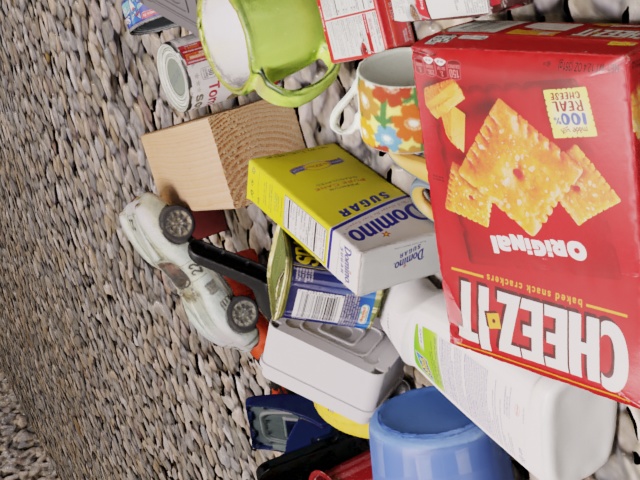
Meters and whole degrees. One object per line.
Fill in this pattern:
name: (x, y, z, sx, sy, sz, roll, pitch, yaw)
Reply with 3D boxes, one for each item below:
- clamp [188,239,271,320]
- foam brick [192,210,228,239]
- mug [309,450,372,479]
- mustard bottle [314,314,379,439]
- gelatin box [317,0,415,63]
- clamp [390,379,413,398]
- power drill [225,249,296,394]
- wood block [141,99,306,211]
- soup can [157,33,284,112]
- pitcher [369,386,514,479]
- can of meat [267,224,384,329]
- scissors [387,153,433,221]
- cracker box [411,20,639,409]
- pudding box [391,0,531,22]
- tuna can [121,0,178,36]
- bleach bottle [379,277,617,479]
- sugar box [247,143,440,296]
clamp: (-0.048, 0.039, 1.047, 0.039, 0.120, 0.171, -75, -35, -49)
foam brick: (-0.150, -0.042, 1.262, 0.053, 0.051, 0.078, 11, 119, 62)
mug: (0.042, 0.258, 1.073, 0.117, 0.081, 0.093, -16, 95, 65)
mustard bottle: (0.024, 0.088, 1.006, 0.096, 0.058, 0.191, 26, 132, 47)
gelatin box: (0.033, -0.177, 0.818, 0.089, 0.030, 0.073, 7, 115, 61)
clamp: (0.069, 0.255, 0.973, 0.036, 0.164, 0.210, 0, 122, 29)
power drill: (-0.054, 0.105, 1.174, 0.188, 0.057, 0.185, 58, 154, 22)
wood block: (-0.099, -0.084, 1.083, 0.206, 0.090, 0.091, 0, 110, 64)
soup can: (-0.092, -0.164, 0.993, 0.069, 0.102, 0.068, 43, 144, 42)
pitcher: (0.112, 0.252, 0.877, 0.149, 0.144, 0.243, 4, 111, 39)
can of meat: (0.003, 0.031, 0.899, 0.102, 0.084, 0.057, -102, 24, -64)
scissors: (0.123, -0.019, 0.772, 0.202, 0.016, 0.096, 37, 157, 32)
cracker box: (0.143, -0.021, 0.648, 0.164, 0.072, 0.214, 16, 123, 49)
pudding box: (0.083, -0.191, 0.699, 0.114, 0.039, 0.090, 13, 120, 59)
tuna can: (-0.158, -0.238, 1.087, 0.086, 0.086, 0.034, -9, 99, 65)
bleach bottle: (0.116, 0.082, 0.817, 0.251, 0.068, 0.102, 37, 140, 52)
sugar box: (0.021, -0.023, 0.885, 0.176, 0.093, 0.048, 37, 133, 47)
